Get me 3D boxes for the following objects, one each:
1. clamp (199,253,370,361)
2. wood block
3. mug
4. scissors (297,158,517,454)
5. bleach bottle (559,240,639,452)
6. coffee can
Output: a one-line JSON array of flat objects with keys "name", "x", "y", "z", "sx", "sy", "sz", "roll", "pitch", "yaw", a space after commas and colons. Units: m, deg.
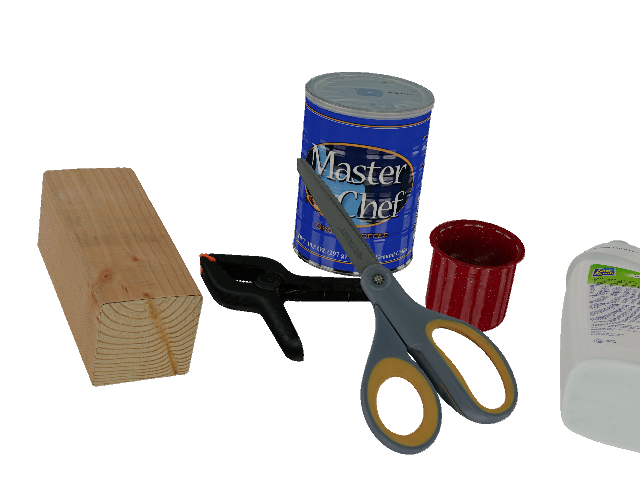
[{"name": "clamp", "x": -0.056, "y": 0.062, "z": 1.166, "sx": 0.210, "sy": 0.036, "sz": 0.164, "roll": 16, "pitch": 31, "yaw": 25}, {"name": "wood block", "x": -0.188, "y": 0.026, "z": 0.970, "sx": 0.090, "sy": 0.091, "sz": 0.206, "roll": -4, "pitch": 37, "yaw": -28}, {"name": "mug", "x": 0.144, "y": 0.031, "z": 1.063, "sx": 0.093, "sy": 0.081, "sz": 0.117, "roll": -6, "pitch": 32, "yaw": -20}, {"name": "scissors", "x": 0.025, "y": 0.042, "z": 0.625, "sx": 0.096, "sy": 0.202, "sz": 0.016, "roll": -42, "pitch": -19, "yaw": -18}, {"name": "bleach bottle", "x": 0.233, "y": 0.062, "z": 0.800, "sx": 0.102, "sy": 0.068, "sz": 0.250, "roll": 12, "pitch": 25, "yaw": 10}, {"name": "coffee can", "x": 0.033, "y": -0.055, "z": 0.870, "sx": 0.103, "sy": 0.140, "sz": 0.103, "roll": 4, "pitch": 25, "yaw": -2}]
